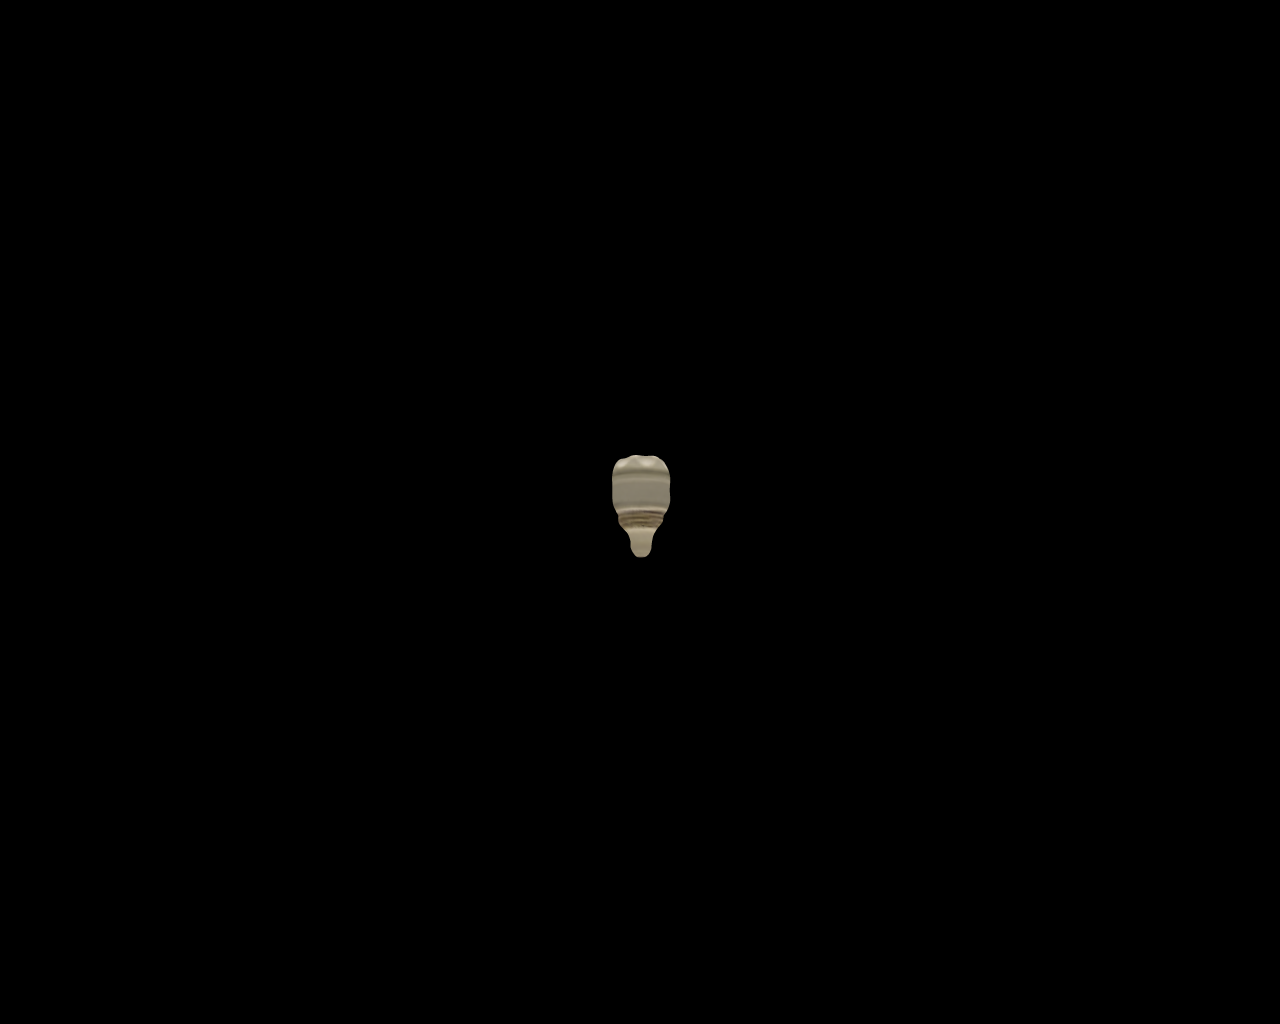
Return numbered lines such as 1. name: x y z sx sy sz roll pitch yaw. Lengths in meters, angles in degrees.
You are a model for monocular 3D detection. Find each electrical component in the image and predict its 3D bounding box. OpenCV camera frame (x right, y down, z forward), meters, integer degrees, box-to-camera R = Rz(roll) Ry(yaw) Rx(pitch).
1. electrical component: 0.001 -0.003 0.650 0.035 0.061 0.035 0 -7 0
